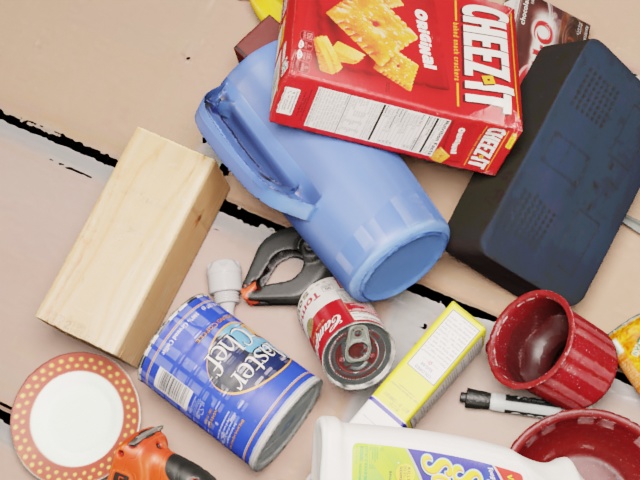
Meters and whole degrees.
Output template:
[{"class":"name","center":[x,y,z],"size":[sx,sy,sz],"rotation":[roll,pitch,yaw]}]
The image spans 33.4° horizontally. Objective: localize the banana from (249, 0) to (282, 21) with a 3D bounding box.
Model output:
[{"class":"banana","center":[0.012,-0.214,1.085],"size":[0.198,0.037,0.069],"rotation":[11,99,27]}]

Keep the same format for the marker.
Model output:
[{"class":"marker","center":[0.191,0.154,0.992],"size":[0.121,0.020,0.020],"rotation":[7,75,8]}]

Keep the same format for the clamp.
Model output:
[{"class":"clamp","center":[-0.007,0.001,1.051],"size":[0.171,0.039,0.120],"rotation":[-25,60,-3]}]

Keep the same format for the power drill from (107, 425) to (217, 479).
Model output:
[{"class":"power drill","center":[-0.108,0.266,0.954],"size":[0.188,0.057,0.184],"rotation":[25,109,19]}]

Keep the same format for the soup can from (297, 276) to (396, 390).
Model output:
[{"class":"soup can","center":[0.022,0.083,0.981],"size":[0.068,0.102,0.068],"rotation":[-6,114,-13]}]

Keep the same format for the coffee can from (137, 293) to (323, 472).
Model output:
[{"class":"coffee can","center":[-0.083,0.130,0.987],"size":[0.140,0.103,0.102],"rotation":[35,80,15]}]

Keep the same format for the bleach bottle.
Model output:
[{"class":"bleach bottle","center":[0.120,0.203,0.887],"size":[0.250,0.068,0.102],"rotation":[4,82,-7]}]

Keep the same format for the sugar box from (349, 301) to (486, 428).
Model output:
[{"class":"sugar box","center":[0.079,0.142,0.970],"size":[0.048,0.093,0.176],"rotation":[42,82,16]}]

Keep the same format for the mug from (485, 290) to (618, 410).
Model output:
[{"class":"mug","center":[0.203,0.104,0.964],"size":[0.117,0.081,0.093],"rotation":[-10,58,49]}]

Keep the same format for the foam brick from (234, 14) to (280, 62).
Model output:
[{"class":"foam brick","center":[-0.047,-0.179,1.086],"size":[0.053,0.078,0.051],"rotation":[42,79,16]}]

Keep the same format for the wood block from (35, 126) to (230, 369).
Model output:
[{"class":"wood block","center":[-0.178,0.009,1.040],"size":[0.090,0.091,0.206],"rotation":[24,77,11]}]

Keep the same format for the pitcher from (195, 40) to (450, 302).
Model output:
[{"class":"pitcher","center":[0.003,-0.062,0.982],"size":[0.149,0.145,0.243],"rotation":[-34,64,-4]}]

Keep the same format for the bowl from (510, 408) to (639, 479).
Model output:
[{"class":"bowl","center":[0.236,0.233,0.945],"size":[0.162,0.055,0.162],"rotation":[-2,74,6]}]

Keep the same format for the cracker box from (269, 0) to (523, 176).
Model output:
[{"class":"cracker box","center":[0.069,-0.161,0.956],"size":[0.213,0.072,0.164],"rotation":[12,53,-10]}]

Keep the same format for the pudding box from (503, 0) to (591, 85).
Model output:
[{"class":"pudding box","center":[0.215,-0.176,1.054],"size":[0.089,0.039,0.113],"rotation":[20,72,-26]}]

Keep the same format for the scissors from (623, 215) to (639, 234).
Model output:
[{"class":"scissors","center":[0.366,0.046,1.005],"size":[0.202,0.016,0.096],"rotation":[18,77,12]}]
